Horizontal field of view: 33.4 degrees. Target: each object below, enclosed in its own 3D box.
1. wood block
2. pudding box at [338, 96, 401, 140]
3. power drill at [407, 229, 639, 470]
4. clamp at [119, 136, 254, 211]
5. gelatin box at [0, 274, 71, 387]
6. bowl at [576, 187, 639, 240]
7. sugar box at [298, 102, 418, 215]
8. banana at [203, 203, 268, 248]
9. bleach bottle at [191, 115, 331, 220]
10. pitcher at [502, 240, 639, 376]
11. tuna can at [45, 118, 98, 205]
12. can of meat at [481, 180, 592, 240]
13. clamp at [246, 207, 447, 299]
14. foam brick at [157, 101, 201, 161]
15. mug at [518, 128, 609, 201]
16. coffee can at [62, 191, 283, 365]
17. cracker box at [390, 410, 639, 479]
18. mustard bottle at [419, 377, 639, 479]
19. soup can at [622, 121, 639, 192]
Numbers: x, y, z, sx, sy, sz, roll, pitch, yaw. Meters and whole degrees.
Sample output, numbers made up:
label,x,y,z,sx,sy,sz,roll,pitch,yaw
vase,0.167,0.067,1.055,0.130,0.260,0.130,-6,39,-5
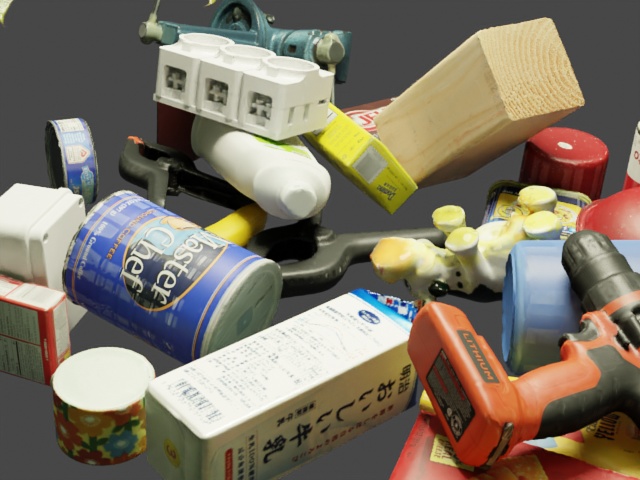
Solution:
label,x,y,z,sx,sy,sz,roll,pitch,yaw
wood block,0.148,-0.126,1.041,0.090,0.090,0.206,-16,-8,-27
pudding box,0.083,-0.123,1.191,0.113,0.039,0.090,-15,36,-26
power drill,0.157,0.070,0.708,0.187,0.057,0.184,-7,48,-21
clamp,-0.140,-0.061,1.070,0.120,0.039,0.172,4,26,-33
gelatin box,-0.236,0.066,0.818,0.089,0.073,0.030,14,32,17
bowl,0.311,0.003,0.946,0.162,0.055,0.162,16,41,-14
sugar box,0.018,-0.102,1.100,0.048,0.093,0.176,-47,43,-2
banana,-0.117,0.006,0.963,0.197,0.037,0.070,-19,40,-32
bleach bottle,-0.055,-0.072,1.010,0.102,0.068,0.251,11,15,-18
pitcher,0.268,0.069,0.830,0.243,0.145,0.149,3,19,5
tuna can,-0.241,-0.075,1.034,0.033,0.086,0.086,-9,34,-23
can of meat,0.200,-0.007,0.998,0.102,0.057,0.083,11,34,12
clamp,-0.006,0.001,0.982,0.209,0.036,0.165,-23,38,-37
foam brick,-0.140,-0.133,1.145,0.051,0.078,0.052,20,33,23
mug,0.245,-0.065,1.072,0.093,0.081,0.117,16,34,19
coffee can,-0.115,0.035,0.838,0.140,0.103,0.102,26,37,20
cracker box,0.134,0.202,0.637,0.214,0.072,0.164,15,33,16
mustard bottle,0.163,0.140,0.753,0.192,0.058,0.096,14,30,18
soup can,0.339,-0.063,1.060,0.068,0.102,0.068,3,31,-2
